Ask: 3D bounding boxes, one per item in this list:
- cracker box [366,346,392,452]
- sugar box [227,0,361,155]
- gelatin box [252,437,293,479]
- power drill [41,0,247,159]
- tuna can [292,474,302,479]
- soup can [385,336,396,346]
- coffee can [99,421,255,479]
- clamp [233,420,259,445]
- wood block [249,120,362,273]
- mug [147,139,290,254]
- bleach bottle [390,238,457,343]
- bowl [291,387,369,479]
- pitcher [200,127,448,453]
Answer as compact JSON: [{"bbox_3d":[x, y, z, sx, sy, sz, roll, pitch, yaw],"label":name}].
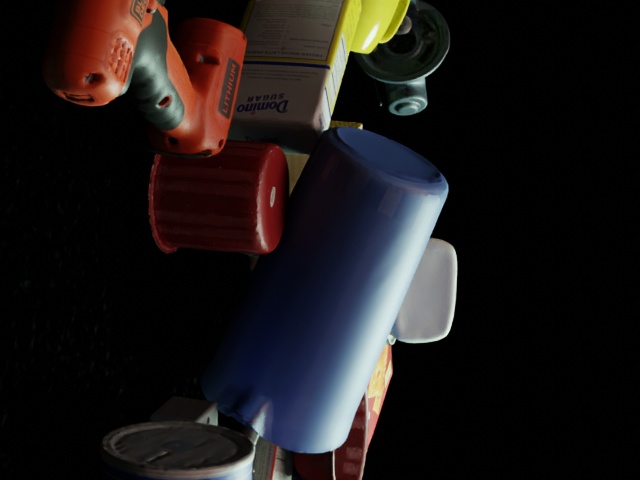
[{"bbox_3d":[0.034,0.180,1.309,0.213,0.072,0.164,-67,157,-49],"label":"cracker box"},{"bbox_3d":[-0.027,-0.150,0.895,0.048,0.093,0.176,75,25,-54],"label":"sugar box"},{"bbox_3d":[-0.047,0.208,1.078,0.073,0.030,0.089,53,42,-69],"label":"gelatin box"},{"bbox_3d":[-0.102,-0.145,0.671,0.187,0.057,0.184,50,50,-67],"label":"power drill"},{"bbox_3d":[-0.008,0.295,1.153,0.033,0.086,0.086,-58,150,-64],"label":"tuna can"},{"bbox_3d":[0.037,0.082,1.222,0.068,0.102,0.068,6,90,-75],"label":"soup can"},{"bbox_3d":[-0.099,0.203,0.715,0.102,0.103,0.140,-22,116,-74],"label":"coffee can"},{"bbox_3d":[-0.051,0.138,0.974,0.120,0.039,0.171,-24,106,-36],"label":"clamp"},{"bbox_3d":[-0.013,-0.004,1.009,0.090,0.091,0.206,-54,147,-63],"label":"wood block"},{"bbox_3d":[-0.068,-0.035,0.793,0.117,0.081,0.093,-38,132,-71],"label":"mug"},{"bbox_3d":[0.063,0.030,1.099,0.251,0.068,0.102,-148,-122,-72],"label":"bleach bottle"},{"bbox_3d":[0.008,0.198,1.111,0.162,0.055,0.162,2,90,-76],"label":"bowl"},{"bbox_3d":[0.009,0.035,0.861,0.243,0.144,0.149,-66,-150,20],"label":"pitcher"}]
